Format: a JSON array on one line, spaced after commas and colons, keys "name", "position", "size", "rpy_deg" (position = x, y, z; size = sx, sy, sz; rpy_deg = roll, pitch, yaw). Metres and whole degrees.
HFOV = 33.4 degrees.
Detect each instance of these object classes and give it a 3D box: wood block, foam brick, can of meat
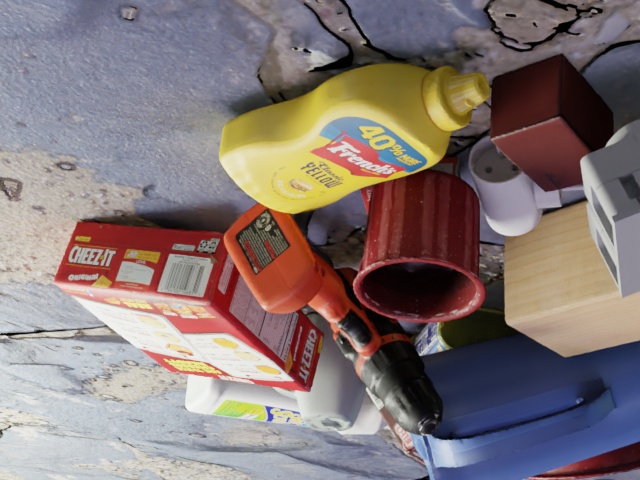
[{"name": "wood block", "position": [0.251, 0.015, 0.814], "size": [0.207, 0.090, 0.090], "rpy_deg": [-21, 142, 40]}, {"name": "foam brick", "position": [0.153, -0.075, 0.703], "size": [0.053, 0.051, 0.078], "rpy_deg": [-15, 145, 36]}, {"name": "can of meat", "position": [0.147, 0.105, 1.039], "size": [0.102, 0.057, 0.084], "rpy_deg": [11, 149, -11]}]

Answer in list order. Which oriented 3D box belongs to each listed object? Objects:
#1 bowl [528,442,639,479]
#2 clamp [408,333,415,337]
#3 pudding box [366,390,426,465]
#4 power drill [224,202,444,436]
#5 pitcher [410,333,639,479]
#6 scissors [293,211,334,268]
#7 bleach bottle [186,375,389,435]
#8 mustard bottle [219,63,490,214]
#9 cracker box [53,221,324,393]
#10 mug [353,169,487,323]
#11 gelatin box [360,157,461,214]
[{"name": "bowl", "position": [0.257, 0.187, 1.032], "size": [0.162, 0.055, 0.162], "rpy_deg": [-9, 177, -1]}, {"name": "clamp", "position": [0.133, 0.151, 1.083], "size": [0.171, 0.120, 0.039], "rpy_deg": [51, 145, 10]}, {"name": "pudding box", "position": [0.104, 0.196, 1.164], "size": [0.039, 0.113, 0.090], "rpy_deg": [-42, 135, 11]}, {"name": "power drill", "position": [0.013, 0.059, 0.842], "size": [0.057, 0.185, 0.187], "rpy_deg": [-41, 135, 5]}, {"name": "pitcher", "position": [0.197, 0.140, 0.926], "size": [0.243, 0.149, 0.145], "rpy_deg": [-16, 136, 2]}, {"name": "scissors", "position": [-0.006, 0.001, 0.916], "size": [0.096, 0.016, 0.202], "rpy_deg": [17, 150, -23]}, {"name": "bleach bottle", "position": [-0.018, 0.177, 1.204], "size": [0.250, 0.068, 0.103], "rpy_deg": [13, 153, -18]}, {"name": "mustard bottle", "position": [0.029, -0.074, 0.723], "size": [0.192, 0.058, 0.096], "rpy_deg": [-18, 143, 37]}, {"name": "cracker box", "position": [-0.112, 0.063, 0.975], "size": [0.164, 0.072, 0.213], "rpy_deg": [5, 155, 27]}, {"name": "mug", "position": [0.067, 0.007, 0.777], "size": [0.093, 0.081, 0.117], "rpy_deg": [23, 145, -25]}, {"name": "gelatin box", "position": [0.073, -0.029, 0.827], "size": [0.073, 0.030, 0.089], "rpy_deg": [0, 151, 12]}]
